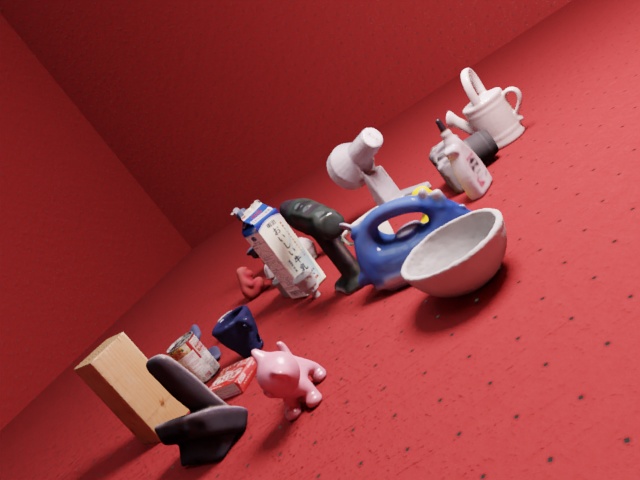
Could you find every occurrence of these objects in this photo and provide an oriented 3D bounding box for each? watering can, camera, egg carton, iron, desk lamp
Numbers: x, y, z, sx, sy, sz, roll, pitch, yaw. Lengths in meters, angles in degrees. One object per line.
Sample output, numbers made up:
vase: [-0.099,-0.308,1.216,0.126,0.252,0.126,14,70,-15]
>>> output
watering can: [0.374,-0.305,1.325,0.172,0.194,0.101,-33,13,17]
camera: [0.319,-0.187,1.260,0.136,0.101,0.143,-34,12,11]
egg carton: [-0.080,0.056,1.538,0.150,0.069,0.107,-29,14,30]
iron: [0.158,-0.018,0.981,0.257,0.141,0.119,-29,15,32]
desk lamp: [0.137,-0.171,1.438,0.118,0.214,0.202,-44,14,-31]

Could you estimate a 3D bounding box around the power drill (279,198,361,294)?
power drill: [0.011,0.004,1.149,0.076,0.208,0.229,-40,13,-15]

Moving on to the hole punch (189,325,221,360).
hole punch: [-0.294,0.260,1.322,0.101,0.091,0.108,-40,13,-13]

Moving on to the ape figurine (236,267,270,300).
ape figurine: [-0.196,0.113,1.595,0.076,0.092,0.077,-39,13,-9]

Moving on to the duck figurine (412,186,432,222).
duck figurine: [0.215,-0.066,1.131,0.077,0.086,0.104,-35,12,9]

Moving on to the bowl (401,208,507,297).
bowl: [0.204,0.031,0.826,0.167,0.075,0.167,-35,12,9]

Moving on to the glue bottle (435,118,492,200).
glue bottle: [0.276,-0.166,1.129,0.037,0.173,0.078,-25,17,41]

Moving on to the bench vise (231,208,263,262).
bench vise: [-0.160,-0.018,1.680,0.207,0.220,0.122,-22,20,50]

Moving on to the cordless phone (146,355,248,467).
cordless phone: [-0.217,0.256,0.899,0.147,0.185,0.094,-28,15,34]

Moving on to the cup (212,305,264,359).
cup: [-0.152,0.193,1.167,0.092,0.095,0.117,-45,15,-34]

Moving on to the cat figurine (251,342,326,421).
cat figurine: [-0.052,0.192,0.834,0.067,0.118,0.128,-34,13,12]
